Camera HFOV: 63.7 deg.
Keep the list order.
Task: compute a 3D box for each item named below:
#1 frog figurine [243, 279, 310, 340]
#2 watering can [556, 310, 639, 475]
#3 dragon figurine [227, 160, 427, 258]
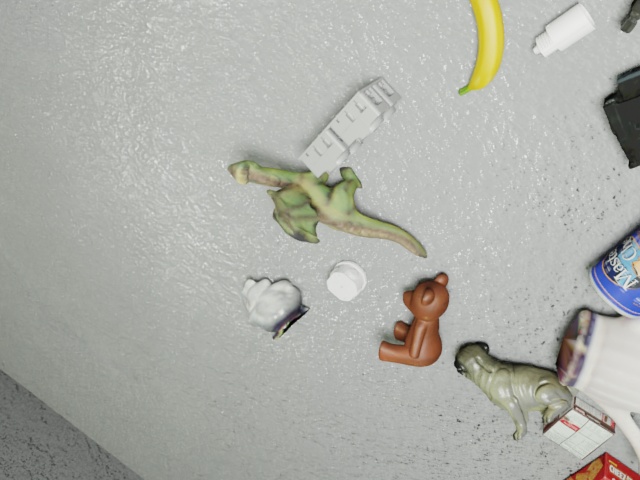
[{"bbox_3d":[-0.122,0.147,1.250,0.160,0.122,0.137,45,98,13],"label":"frog figurine"},{"bbox_3d":[0.528,0.255,0.897,0.225,0.105,0.341,17,115,23],"label":"watering can"},{"bbox_3d":[0.003,-0.049,0.974,0.413,0.247,0.119,34,125,13],"label":"dragon figurine"}]
